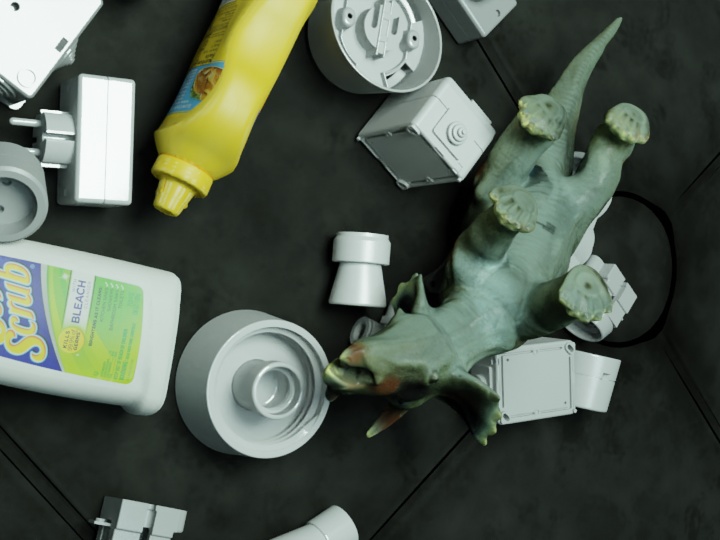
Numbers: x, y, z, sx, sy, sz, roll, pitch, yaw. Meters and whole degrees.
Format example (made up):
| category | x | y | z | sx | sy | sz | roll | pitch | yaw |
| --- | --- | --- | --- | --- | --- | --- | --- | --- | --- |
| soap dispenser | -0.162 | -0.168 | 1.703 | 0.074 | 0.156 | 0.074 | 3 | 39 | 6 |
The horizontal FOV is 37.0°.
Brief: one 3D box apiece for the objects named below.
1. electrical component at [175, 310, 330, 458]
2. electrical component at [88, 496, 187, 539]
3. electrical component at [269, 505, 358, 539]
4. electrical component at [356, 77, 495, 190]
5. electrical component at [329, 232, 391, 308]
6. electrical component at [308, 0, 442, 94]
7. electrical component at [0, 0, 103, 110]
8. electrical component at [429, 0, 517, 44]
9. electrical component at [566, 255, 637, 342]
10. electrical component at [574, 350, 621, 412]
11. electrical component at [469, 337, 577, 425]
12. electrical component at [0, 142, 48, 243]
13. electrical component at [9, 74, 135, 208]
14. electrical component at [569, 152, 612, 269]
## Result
| category | x | y | z | sx | sy | sz | roll | pitch | yaw |
| --- | --- | --- | --- | --- | --- | --- | --- | --- | --- |
| electrical component | -0.072 | 0.084 | 0.776 | 0.108 | 0.060 | 0.108 | -1 | 91 | -31 |
| electrical component | -0.155 | 0.187 | 0.737 | 0.066 | 0.048 | 0.055 | 19 | 74 | -30 |
| electrical component | -0.034 | 0.207 | 0.812 | 0.065 | 0.044 | 0.044 | -28 | 104 | -32 |
| electrical component | 0.056 | -0.107 | 0.827 | 0.061 | 0.096 | 0.061 | 46 | 67 | -23 |
| electrical component | 0.000 | 0.000 | 0.826 | 0.045 | 0.045 | 0.055 | 5 | 88 | -30 |
| electrical component | 0.011 | -0.181 | 0.818 | 0.099 | 0.064 | 0.099 | -1 | 91 | -30 |
| electrical component | -0.226 | -0.165 | 0.687 | 0.100 | 0.048 | 0.099 | 39 | 73 | -26 |
| electrical component | 0.091 | -0.232 | 0.858 | 0.047 | 0.076 | 0.083 | -47 | 113 | -21 |
| electrical component | 0.208 | 0.029 | 0.948 | 0.066 | 0.048 | 0.055 | 50 | 63 | -29 |
| electrical component | 0.195 | 0.096 | 0.938 | 0.055 | 0.055 | 0.047 | 14 | 88 | -30 |
| electrical component | 0.123 | 0.090 | 0.890 | 0.096 | 0.061 | 0.061 | -4 | 93 | -30 |
| electrical component | -0.263 | -0.064 | 0.657 | 0.138 | 0.073 | 0.052 | 11 | 115 | -25 |
| electrical component | -0.193 | -0.085 | 0.709 | 0.076 | 0.047 | 0.083 | 2 | 90 | -31 |
| electrical component | 0.177 | -0.025 | 0.927 | 0.074 | 0.052 | 0.138 | 39 | 70 | -52 |
